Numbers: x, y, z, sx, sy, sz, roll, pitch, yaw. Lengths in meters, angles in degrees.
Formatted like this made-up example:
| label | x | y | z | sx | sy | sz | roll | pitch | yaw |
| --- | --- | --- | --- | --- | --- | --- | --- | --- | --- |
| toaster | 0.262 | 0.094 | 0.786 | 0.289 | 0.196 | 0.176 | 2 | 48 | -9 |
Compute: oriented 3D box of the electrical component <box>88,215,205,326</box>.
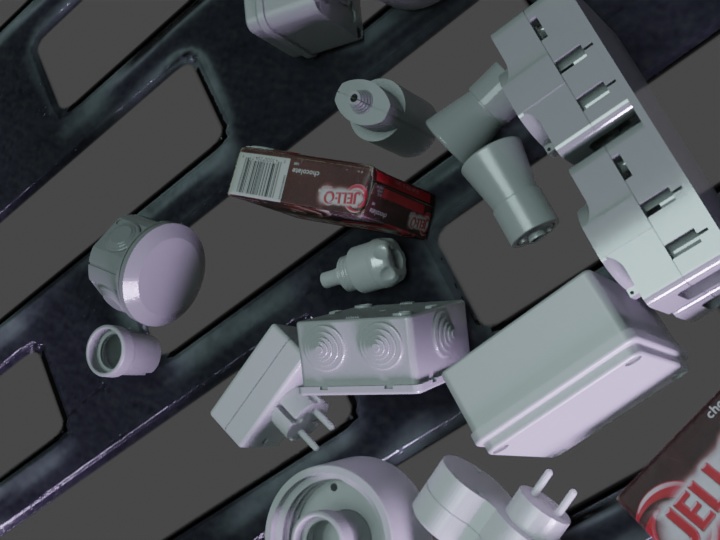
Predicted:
| label | x | y | z | sx | sy | sz | roll | pitch | yaw |
| --- | --- | --- | --- | --- | --- | --- | --- | --- | --- |
| electrical component | -0.162 | -0.001 | 0.819 | 0.051 | 0.080 | 0.080 | 18 | 92 | 36 |

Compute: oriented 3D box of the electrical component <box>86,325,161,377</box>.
| label | x | y | z | sx | sy | sz | roll | pitch | yaw |
| --- | --- | --- | --- | --- | --- | --- | --- | --- | --- |
| electrical component | -0.184 | 0.064 | 0.840 | 0.040 | 0.046 | 0.040 | -5 | 80 | 30 |

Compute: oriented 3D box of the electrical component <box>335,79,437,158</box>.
| label | x | y | z | sx | sy | sz | roll | pitch | yaw |
| --- | --- | --- | --- | --- | --- | --- | --- | --- | --- |
| electrical component | 0.016 | -0.106 | 0.728 | 0.043 | 0.081 | 0.043 | -5 | 80 | 30 |

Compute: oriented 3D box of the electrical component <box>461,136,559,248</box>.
| label | x | y | z | sx | sy | sz | roll | pitch | yaw |
| --- | --- | --- | --- | --- | --- | --- | --- | --- | --- |
| electrical component | 0.100 | -0.048 | 0.695 | 0.044 | 0.044 | 0.065 | -34 | 72 | 22 |

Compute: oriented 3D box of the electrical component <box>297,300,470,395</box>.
| label | x | y | z | sx | sy | sz | roll | pitch | yaw |
| --- | --- | --- | --- | --- | --- | --- | --- | --- | --- |
| electrical component | 0.017 | 0.049 | 0.696 | 0.100 | 0.100 | 0.048 | -5 | 93 | 30 |

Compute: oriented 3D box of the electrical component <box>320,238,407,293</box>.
| label | x | y | z | sx | sy | sz | roll | pitch | yaw |
| --- | --- | --- | --- | --- | --- | --- | --- | --- | --- |
| electrical component | 0.000 | 0.000 | 0.749 | 0.061 | 0.035 | 0.035 | -17 | 74 | 30 |

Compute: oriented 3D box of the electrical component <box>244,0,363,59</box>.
| label | x | y | z | sx | sy | sz | roll | pitch | yaw |
| --- | --- | --- | --- | --- | --- | --- | --- | --- | --- |
| electrical component | -0.044 | -0.219 | 0.783 | 0.057 | 0.078 | 0.113 | -12 | 77 | 26 |

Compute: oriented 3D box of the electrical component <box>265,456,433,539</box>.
| label | x | y | z | sx | sy | sz | roll | pitch | yaw |
| --- | --- | --- | --- | --- | --- | --- | --- | --- | --- |
| electrical component | -0.013 | 0.179 | 0.715 | 0.108 | 0.060 | 0.108 | -5 | 80 | 30 |

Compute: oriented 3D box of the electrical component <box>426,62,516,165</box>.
| label | x | y | z | sx | sy | sz | roll | pitch | yaw |
| --- | --- | --- | --- | --- | --- | --- | --- | --- | --- |
| electrical component | 0.082 | -0.105 | 0.714 | 0.065 | 0.044 | 0.044 | -44 | 64 | 12 |

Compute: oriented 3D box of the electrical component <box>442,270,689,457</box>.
| label | x | y | z | sx | sy | sz | roll | pitch | yaw |
| --- | --- | --- | --- | --- | --- | --- | --- | --- | --- |
| electrical component | 0.122 | 0.058 | 0.626 | 0.109 | 0.109 | 0.056 | -38 | 63 | 20 |

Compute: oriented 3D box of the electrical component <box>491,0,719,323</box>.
| label | x | y | z | sx | sy | sz | roll | pitch | yaw |
| --- | --- | --- | --- | --- | --- | --- | --- | --- | --- |
| electrical component | 0.154 | -0.064 | 0.627 | 0.060 | 0.105 | 0.186 | -34 | 67 | 22 |

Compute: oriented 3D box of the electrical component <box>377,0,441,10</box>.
| label | x | y | z | sx | sy | sz | roll | pitch | yaw |
| --- | --- | --- | --- | --- | --- | --- | --- | --- | --- |
| electrical component | 0.029 | -0.232 | 0.749 | 0.099 | 0.064 | 0.099 | -5 | 81 | 30 |

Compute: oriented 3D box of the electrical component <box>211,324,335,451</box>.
| label | x | y | z | sx | sy | sz | roll | pitch | yaw |
| --- | --- | --- | --- | --- | --- | --- | --- | --- | --- |
| electrical component | -0.048 | 0.094 | 0.756 | 0.076 | 0.047 | 0.083 | 42 | 104 | 28 |

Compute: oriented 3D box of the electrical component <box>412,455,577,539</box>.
| label | x | y | z | sx | sy | sz | roll | pitch | yaw |
| --- | --- | --- | --- | --- | --- | --- | --- | --- | --- |
| electrical component | 0.103 | 0.157 | 0.655 | 0.138 | 0.052 | 0.073 | 38 | 102 | 29 |
